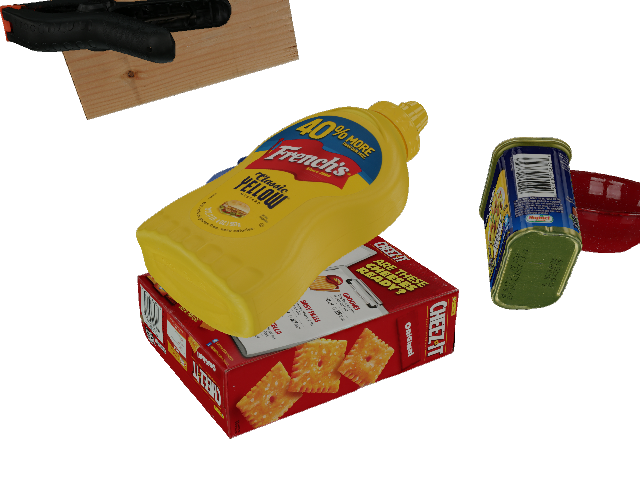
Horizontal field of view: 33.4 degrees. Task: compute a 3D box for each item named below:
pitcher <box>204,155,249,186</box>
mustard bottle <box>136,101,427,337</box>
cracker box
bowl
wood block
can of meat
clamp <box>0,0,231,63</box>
[{"bbox_3d":[-0.035,0.031,1.121,0.149,0.243,0.144,8,13,21],"label":"pitcher"},{"bbox_3d":[-0.006,-0.027,0.620,0.191,0.058,0.096,-38,46,-28],"label":"mustard bottle"},{"bbox_3d":[-0.020,0.063,0.881,0.213,0.072,0.164,-16,32,-28],"label":"cracker box"},{"bbox_3d":[0.280,-0.027,1.106,0.162,0.055,0.162,5,19,-2],"label":"bowl"},{"bbox_3d":[-0.135,-0.198,0.992,0.206,0.090,0.091,-17,-43,-6],"label":"wood block"},{"bbox_3d":[0.151,-0.010,0.770,0.057,0.084,0.102,2,-36,-1],"label":"can of meat"},{"bbox_3d":[-0.154,-0.164,0.798,0.172,0.039,0.120,11,23,23],"label":"clamp"}]
